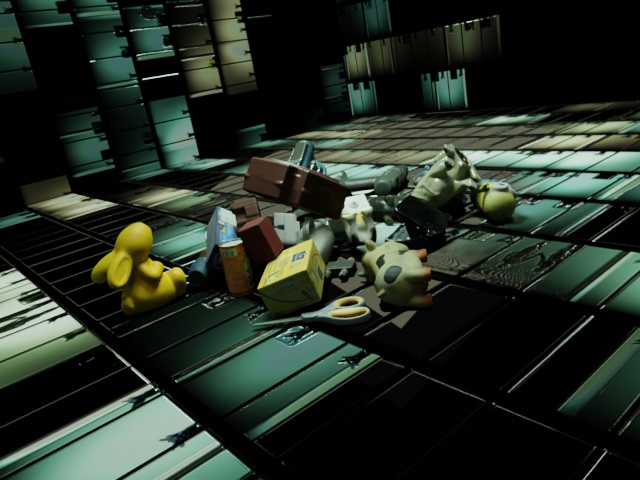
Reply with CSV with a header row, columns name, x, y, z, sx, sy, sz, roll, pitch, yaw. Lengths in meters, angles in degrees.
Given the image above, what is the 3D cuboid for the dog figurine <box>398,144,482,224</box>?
name,x,y,z,sx,sy,sz,roll,pitch,yaw
dog figurine,0.266,-0.121,1.267,0.190,0.121,0.172,-41,1,33

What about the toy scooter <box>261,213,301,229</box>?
name,x,y,z,sx,sy,sz,roll,pitch,yaw
toy scooter,-0.146,-0.016,1.334,0.184,0.075,0.135,13,30,41

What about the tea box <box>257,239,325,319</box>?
name,x,y,z,sx,sy,sz,roll,pitch,yaw
tea box,-0.048,0.068,0.996,0.098,0.068,0.170,-24,14,9

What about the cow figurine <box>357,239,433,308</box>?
name,x,y,z,sx,sy,sz,roll,pitch,yaw
cow figurine,0.129,0.055,0.952,0.127,0.085,0.195,-2,19,5

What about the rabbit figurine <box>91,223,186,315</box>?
name,x,y,z,sx,sy,sz,roll,pitch,yaw
rabbit figurine,-0.374,0.054,1.085,0.122,0.173,0.162,11,23,39

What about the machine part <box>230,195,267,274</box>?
name,x,y,z,sx,sy,sz,roll,pitch,yaw
machine part,-0.145,-0.011,1.166,0.056,0.179,0.179,-15,18,-3

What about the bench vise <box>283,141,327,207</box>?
name,x,y,z,sx,sy,sz,roll,pitch,yaw
bench vise,-0.042,-0.144,1.477,0.129,0.240,0.224,-9,50,11

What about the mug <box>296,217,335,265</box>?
name,x,y,z,sx,sy,sz,roll,pitch,yaw
mug,-0.015,0.012,1.132,0.081,0.109,0.107,-2,32,10

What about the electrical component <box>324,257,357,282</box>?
name,x,y,z,sx,sy,sz,roll,pitch,yaw
electrical component,0.039,0.058,1.081,0.063,0.021,0.094,-5,19,19

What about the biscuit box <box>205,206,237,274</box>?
name,x,y,z,sx,sy,sz,roll,pitch,yaw
biscuit box,-0.214,-0.001,1.183,0.059,0.062,0.203,22,21,-19

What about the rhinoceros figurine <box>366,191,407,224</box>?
name,x,y,z,sx,sy,sz,roll,pitch,yaw
rhinoceros figurine,0.187,-0.083,1.366,0.191,0.073,0.112,-3,9,27

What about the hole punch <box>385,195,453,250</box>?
name,x,y,z,sx,sy,sz,roll,pitch,yaw
hole punch,0.212,-0.024,1.165,0.116,0.092,0.142,30,30,17

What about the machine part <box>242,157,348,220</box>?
name,x,y,z,sx,sy,sz,roll,pitch,yaw
machine part,-0.053,-0.116,1.205,0.201,0.087,0.202,16,0,-44

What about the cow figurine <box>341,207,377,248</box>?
name,x,y,z,sx,sy,sz,roll,pitch,yaw
cow figurine,0.091,-0.018,1.202,0.068,0.098,0.167,-16,-1,-1

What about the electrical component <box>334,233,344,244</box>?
name,x,y,z,sx,sy,sz,roll,pitch,yaw
electrical component,-0.003,-0.004,1.258,0.078,0.045,0.102,-22,21,-29

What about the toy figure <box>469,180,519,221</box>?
name,x,y,z,sx,sy,sz,roll,pitch,yaw
toy figure,0.404,-0.096,1.259,0.082,0.089,0.180,-7,10,-4

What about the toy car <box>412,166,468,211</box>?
name,x,y,z,sx,sy,sz,roll,pitch,yaw
toy car,0.319,-0.147,1.370,0.103,0.109,0.162,-57,28,1

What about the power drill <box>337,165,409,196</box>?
name,x,y,z,sx,sy,sz,roll,pitch,yaw
power drill,0.165,-0.182,1.678,0.207,0.085,0.232,3,23,15

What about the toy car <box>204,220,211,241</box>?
name,x,y,z,sx,sy,sz,roll,pitch,yaw
toy car,-0.257,-0.008,1.363,0.056,0.073,0.202,-11,18,-3

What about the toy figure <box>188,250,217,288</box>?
name,x,y,z,sx,sy,sz,roll,pitch,yaw
toy figure,-0.250,0.055,1.192,0.064,0.057,0.154,-29,16,17
